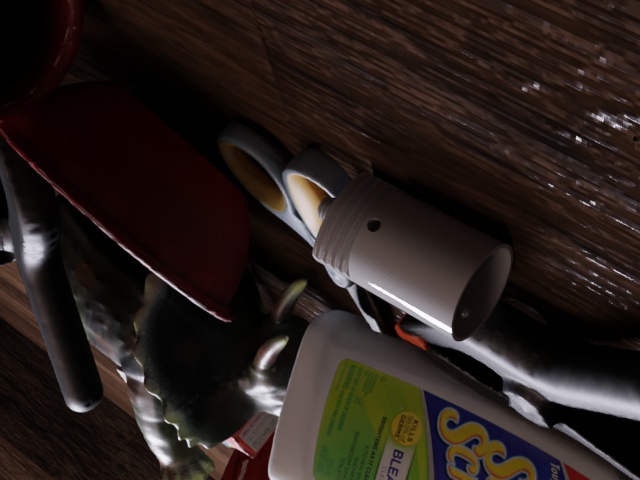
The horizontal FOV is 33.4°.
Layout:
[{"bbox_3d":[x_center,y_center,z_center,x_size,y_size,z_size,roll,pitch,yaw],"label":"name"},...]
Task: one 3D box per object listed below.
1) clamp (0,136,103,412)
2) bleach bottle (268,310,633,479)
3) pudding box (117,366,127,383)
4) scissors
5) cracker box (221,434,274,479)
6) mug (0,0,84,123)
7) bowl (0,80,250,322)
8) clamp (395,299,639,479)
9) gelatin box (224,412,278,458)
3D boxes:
[{"bbox_3d":[-0.177,-0.002,0.651,0.165,0.036,0.210,51,150,31],"label":"clamp"},{"bbox_3d":[0.101,0.118,0.518,0.251,0.102,0.068,16,-179,26],"label":"bleach bottle"},{"bbox_3d":[-0.135,0.107,0.977,0.039,0.090,0.113,33,162,12],"label":"pudding box"},{"bbox_3d":[-0.004,0.001,0.554,0.096,0.016,0.202,34,163,18],"label":"scissors"},{"bbox_3d":[-0.009,0.270,0.923,0.213,0.072,0.164,63,-160,-17],"label":"cracker box"},{"bbox_3d":[-0.176,-0.100,0.485,0.082,0.117,0.093,31,169,40],"label":"mug"},{"bbox_3d":[-0.089,-0.030,0.544,0.162,0.055,0.162,41,178,2],"label":"bowl"},{"bbox_3d":[0.107,0.067,0.460,0.172,0.039,0.120,25,154,52],"label":"clamp"},{"bbox_3d":[-0.050,0.119,0.831,0.030,0.089,0.073,49,161,-30],"label":"gelatin box"}]
